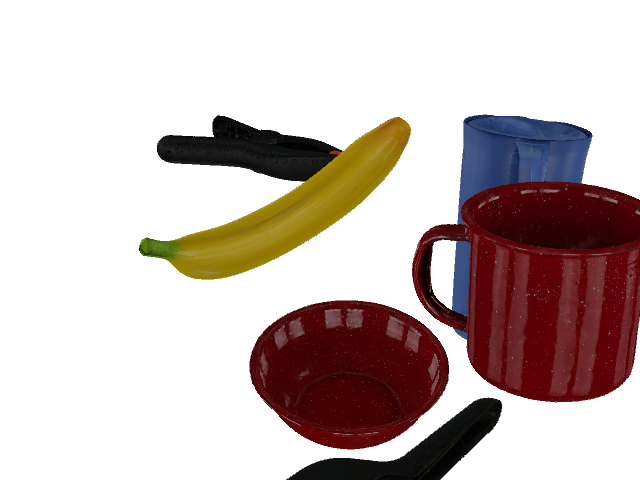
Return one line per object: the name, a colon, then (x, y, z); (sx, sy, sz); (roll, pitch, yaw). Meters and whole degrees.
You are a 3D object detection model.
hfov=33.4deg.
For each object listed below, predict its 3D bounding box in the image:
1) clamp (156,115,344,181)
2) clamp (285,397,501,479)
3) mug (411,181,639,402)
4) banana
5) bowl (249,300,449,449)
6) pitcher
clamp: (-0.060, -0.080, 0.972); (0.172, 0.039, 0.120); (14, 27, 28)
clamp: (0.049, 0.163, 0.680); (0.210, 0.036, 0.164); (-5, 28, -3)
mug: (0.101, 0.023, 0.520); (0.117, 0.081, 0.093); (6, 24, 17)
banana: (-0.022, -0.019, 0.730); (0.198, 0.037, 0.069); (-27, -20, 1)
bowl: (0.023, 0.119, 0.878); (0.162, 0.055, 0.162); (0, 35, 0)
pitcher: (0.205, -0.007, 1.137); (0.148, 0.243, 0.145); (-9, 21, -38)
